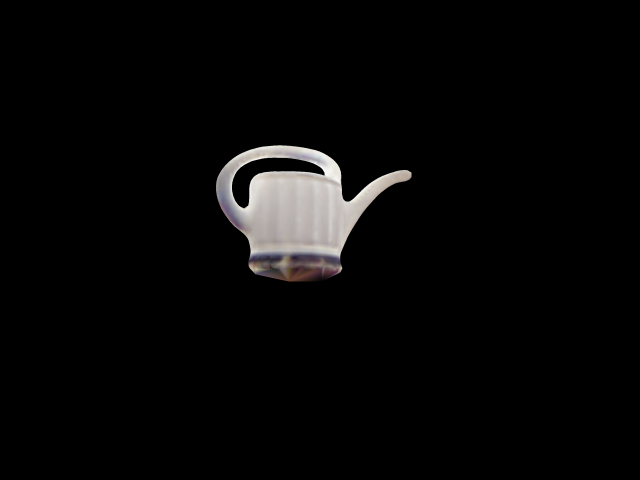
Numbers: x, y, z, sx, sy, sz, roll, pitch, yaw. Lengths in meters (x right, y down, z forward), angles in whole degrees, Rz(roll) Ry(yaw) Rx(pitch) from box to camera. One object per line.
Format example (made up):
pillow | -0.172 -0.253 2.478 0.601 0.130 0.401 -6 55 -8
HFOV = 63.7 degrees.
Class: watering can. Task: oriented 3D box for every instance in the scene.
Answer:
watering can | 0.003 -0.043 0.850 0.348 0.226 0.103 3 -12 -19
